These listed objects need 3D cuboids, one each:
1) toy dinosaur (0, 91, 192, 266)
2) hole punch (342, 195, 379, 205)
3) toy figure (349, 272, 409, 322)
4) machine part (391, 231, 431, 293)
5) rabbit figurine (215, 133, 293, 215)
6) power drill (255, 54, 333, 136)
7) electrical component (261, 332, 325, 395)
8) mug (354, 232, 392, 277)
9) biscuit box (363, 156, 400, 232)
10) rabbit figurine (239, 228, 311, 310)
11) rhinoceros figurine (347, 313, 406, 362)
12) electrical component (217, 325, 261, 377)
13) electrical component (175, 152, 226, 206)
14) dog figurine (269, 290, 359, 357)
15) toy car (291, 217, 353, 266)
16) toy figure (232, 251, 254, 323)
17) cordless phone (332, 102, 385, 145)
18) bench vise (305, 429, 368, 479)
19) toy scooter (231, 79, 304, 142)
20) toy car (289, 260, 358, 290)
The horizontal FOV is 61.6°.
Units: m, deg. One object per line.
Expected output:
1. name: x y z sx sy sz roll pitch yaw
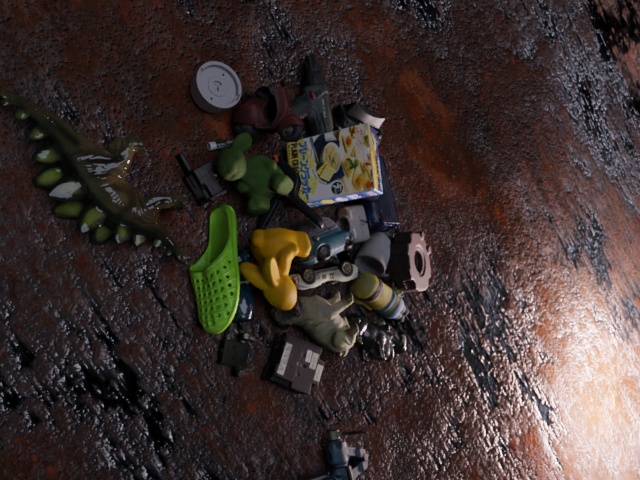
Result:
1. toy dinosaur: -0.419 -0.118 1.014 0.471 0.105 0.198 50 60 -11
2. hole punch: 0.079 -0.143 1.360 0.115 0.142 0.092 7 81 -46
3. toy figure: 0.156 0.145 1.377 0.180 0.089 0.082 37 56 -21
4. machine part: 0.247 0.058 1.443 0.179 0.056 0.179 16 71 -57
5. rabbit figurine: -0.159 -0.159 1.173 0.170 0.121 0.159 25 38 -54
6. power drill: -0.061 -0.347 1.335 0.207 0.086 0.232 -18 94 -44
7. electrical component: -0.054 0.285 1.219 0.134 0.058 0.115 31 66 -27
8. mug: 0.153 0.038 1.403 0.109 0.081 0.107 39 51 -18
9. biscuit box: 0.148 -0.123 1.421 0.063 0.059 0.202 3 67 -36
10. rabbit figurine: -0.090 0.064 1.156 0.162 0.122 0.173 20 59 -62
11. rhinoceros figurine: 0.137 0.249 1.359 0.190 0.073 0.112 30 54 -25
12. electrical component: -0.175 0.240 1.149 0.078 0.045 0.102 25 67 -31
13. electrical component: -0.260 -0.136 1.148 0.048 0.075 0.119 -34 98 -34
14. dog figurine: -0.022 0.201 1.247 0.190 0.121 0.172 -8 82 -22
15. toy car: -0.003 -0.004 1.280 0.161 0.109 0.102 -24 98 -37
16. toy figure: -0.173 0.100 1.170 0.058 0.064 0.154 -4 75 1
17. cordless phone: 0.089 -0.258 1.430 0.146 0.089 0.184 19 81 -32
18. bench vise: 0.012 0.538 1.177 0.240 0.129 0.223 4 80 -42
19. toy scooter: -0.117 -0.295 1.210 0.075 0.184 0.135 -25 122 -62
20. toy car: 0.001 0.085 1.286 0.202 0.074 0.056 -9 90 -37
